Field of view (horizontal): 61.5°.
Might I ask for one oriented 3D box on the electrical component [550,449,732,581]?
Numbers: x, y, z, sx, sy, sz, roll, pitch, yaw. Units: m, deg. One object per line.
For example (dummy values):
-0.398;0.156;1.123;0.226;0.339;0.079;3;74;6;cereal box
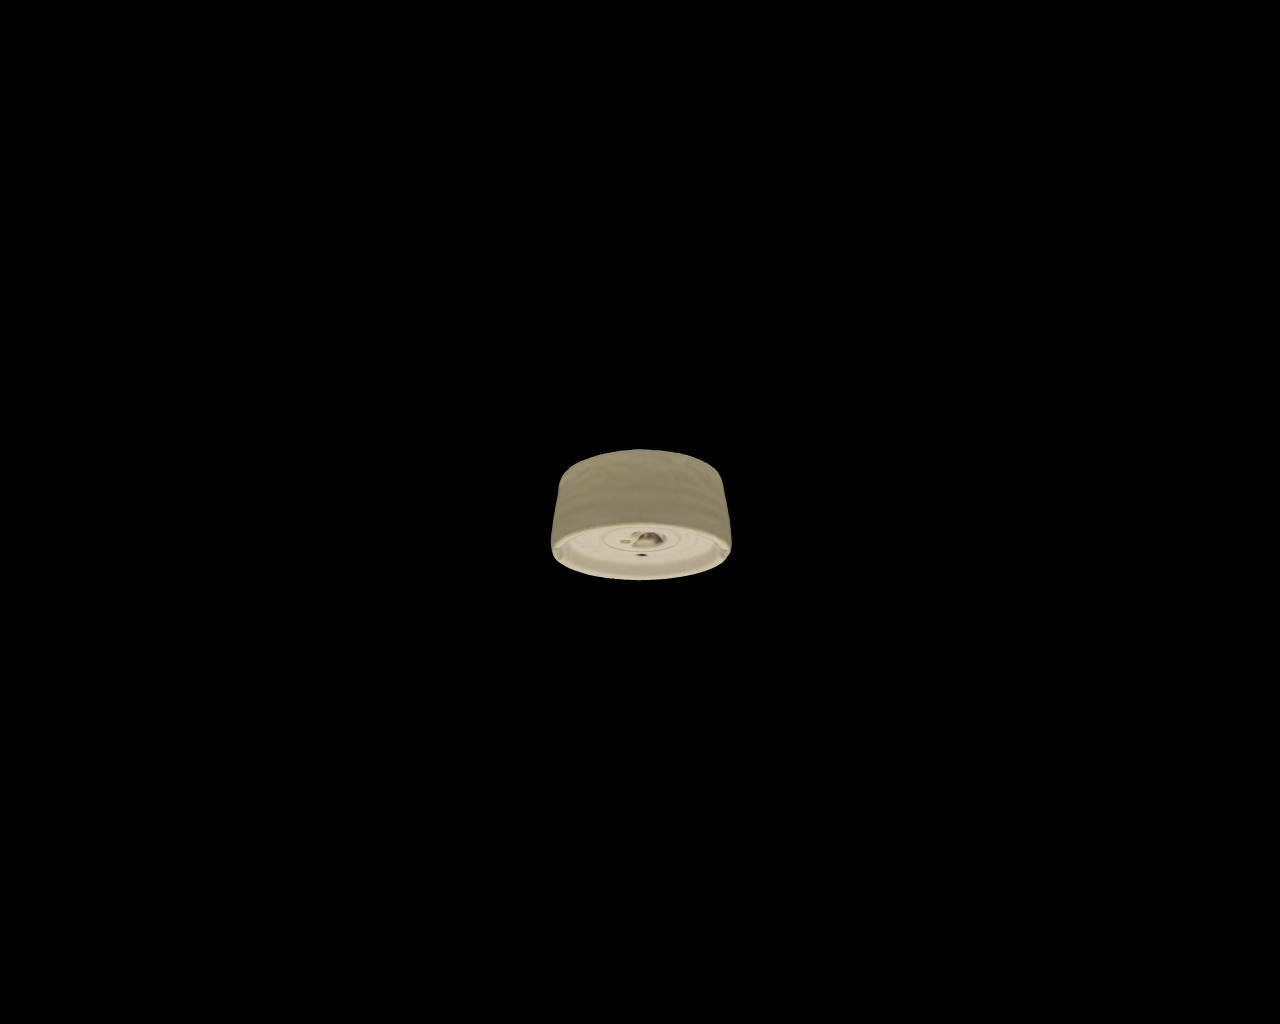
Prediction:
0.001;-0.003;0.650;0.108;0.060;0.108;0;-20;0;electrical component
